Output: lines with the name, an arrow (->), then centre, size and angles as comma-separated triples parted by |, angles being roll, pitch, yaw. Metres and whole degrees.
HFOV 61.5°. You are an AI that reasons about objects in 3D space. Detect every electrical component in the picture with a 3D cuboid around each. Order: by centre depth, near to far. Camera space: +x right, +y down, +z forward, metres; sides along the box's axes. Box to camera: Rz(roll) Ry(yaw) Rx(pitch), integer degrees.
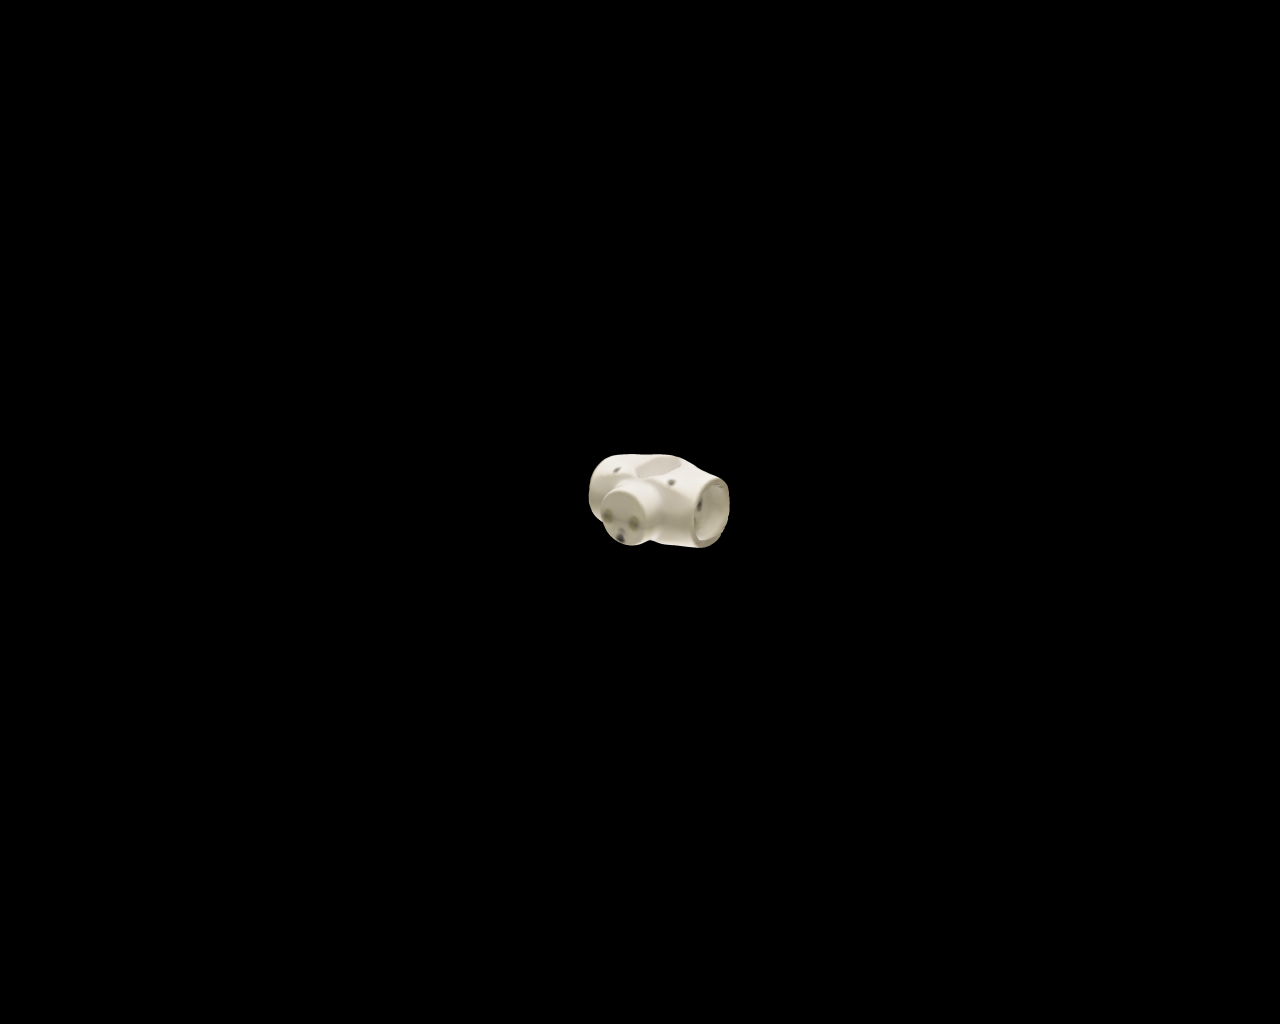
electrical component -> 0.001, -0.003, 0.650 | 0.077, 0.043, 0.079 | 16, 27, 34
